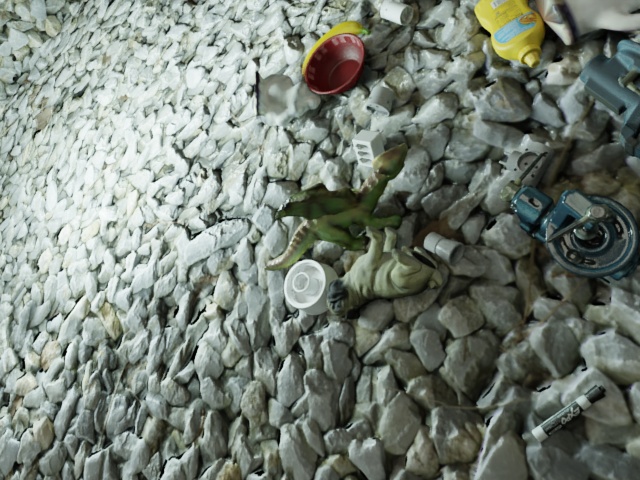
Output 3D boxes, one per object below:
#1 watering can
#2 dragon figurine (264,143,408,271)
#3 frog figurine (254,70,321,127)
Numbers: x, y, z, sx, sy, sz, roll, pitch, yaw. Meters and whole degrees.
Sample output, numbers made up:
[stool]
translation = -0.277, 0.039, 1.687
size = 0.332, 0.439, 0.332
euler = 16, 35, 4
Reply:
[watering can]
translation = 0.492, -0.492, 0.923
size = 0.222, 0.103, 0.355
euler = -24, 59, 24
[dragon figurine]
translation = 0.003, -0.049, 0.978
size = 0.407, 0.240, 0.124
euler = -31, 62, 17
[frog figurine]
translation = -0.079, -0.342, 1.257
size = 0.159, 0.120, 0.140
euler = 2, 58, -4
